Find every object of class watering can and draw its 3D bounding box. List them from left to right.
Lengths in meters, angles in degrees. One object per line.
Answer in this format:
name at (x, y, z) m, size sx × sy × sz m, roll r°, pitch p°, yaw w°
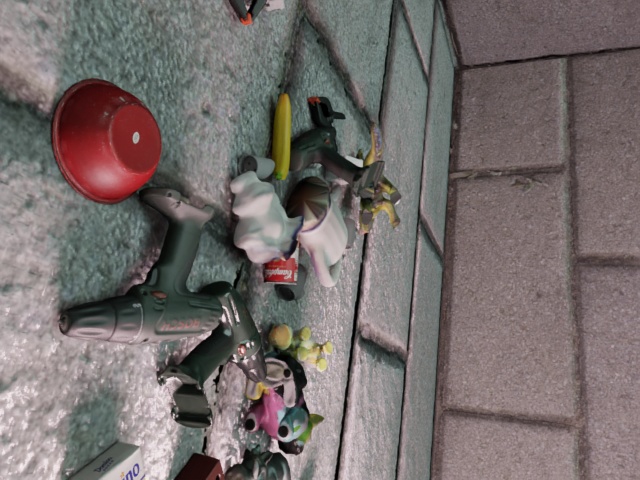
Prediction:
watering can at (0.004, -0.061, 1.205) m, size 0.219 × 0.103 × 0.356 m, roll 62°, pitch 22°, yaw -45°

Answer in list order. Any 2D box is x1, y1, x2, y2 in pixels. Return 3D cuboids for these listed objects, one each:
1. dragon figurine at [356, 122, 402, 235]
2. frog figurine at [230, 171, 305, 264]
dragon figurine at (0.133, -0.176, 1.459) m, size 0.247 × 0.122 × 0.401 m, roll -117°, pitch -160°, yaw -56°
frog figurine at (-0.116, -0.040, 0.945) m, size 0.158 × 0.121 × 0.140 m, roll 42°, pitch 55°, yaw -18°
